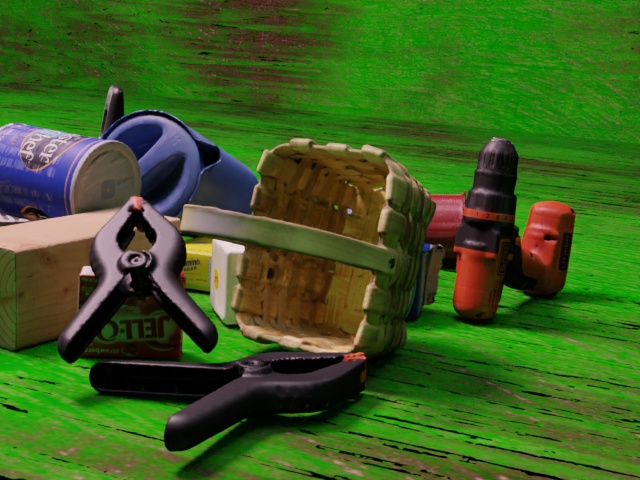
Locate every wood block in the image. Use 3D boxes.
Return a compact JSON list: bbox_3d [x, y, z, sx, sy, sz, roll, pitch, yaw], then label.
[{"bbox_3d":[-0.232,0.030,0.999,0.091,0.090,0.205,11,15,33],"label":"wood block"}]

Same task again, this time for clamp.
[{"bbox_3d":[-0.136,0.032,0.858,0.120,0.039,0.171,7,47,-4],"label":"clamp"},{"bbox_3d":[-0.061,0.109,0.808,0.209,0.036,0.165,-6,12,-36],"label":"clamp"}]

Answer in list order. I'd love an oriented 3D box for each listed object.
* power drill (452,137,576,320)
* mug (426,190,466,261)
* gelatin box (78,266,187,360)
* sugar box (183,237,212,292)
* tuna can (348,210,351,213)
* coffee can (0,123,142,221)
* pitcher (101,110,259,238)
[{"bbox_3d":[0.206,-0.009,1.128,0.057,0.184,0.187,14,6,37],"label":"power drill"},{"bbox_3d":[0.141,-0.011,1.329,0.081,0.093,0.117,0,-19,9],"label":"mug"},{"bbox_3d":[-0.160,0.063,0.906,0.089,0.073,0.030,3,14,-5],"label":"gelatin box"},{"bbox_3d":[-0.095,0.019,1.195,0.093,0.048,0.176,7,14,17],"label":"sugar box"},{"bbox_3d":[0.051,-0.002,1.237,0.034,0.086,0.086,11,14,25],"label":"tuna can"},{"bbox_3d":[-0.275,-0.064,1.129,0.140,0.103,0.102,13,15,29],"label":"coffee can"},{"bbox_3d":[-0.168,-0.062,1.269,0.149,0.145,0.242,32,3,18],"label":"pitcher"}]
